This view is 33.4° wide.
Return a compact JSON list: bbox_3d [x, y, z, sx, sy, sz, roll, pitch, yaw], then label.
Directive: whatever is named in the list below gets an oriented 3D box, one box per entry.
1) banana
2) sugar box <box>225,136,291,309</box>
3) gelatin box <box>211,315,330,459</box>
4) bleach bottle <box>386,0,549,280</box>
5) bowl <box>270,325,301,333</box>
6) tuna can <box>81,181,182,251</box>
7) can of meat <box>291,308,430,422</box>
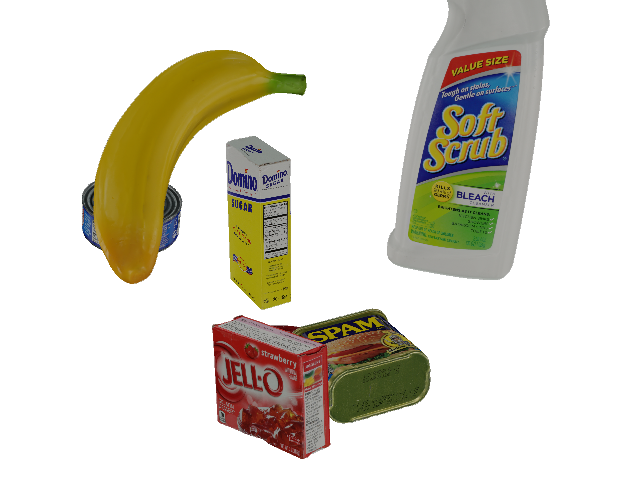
[{"bbox_3d":[-0.076,-0.054,0.570,0.070,0.037,0.197,18,45,16],"label":"banana"},{"bbox_3d":[-0.071,-0.021,1.210,0.048,0.176,0.093,-15,28,-25],"label":"sugar box"},{"bbox_3d":[-0.035,0.097,0.716,0.089,0.073,0.030,14,22,42],"label":"gelatin box"},{"bbox_3d":[0.109,-0.098,0.785,0.103,0.251,0.068,9,25,14],"label":"bleach bottle"},{"bbox_3d":[-0.044,0.165,1.304,0.162,0.055,0.162,3,24,-1],"label":"bowl"},{"bbox_3d":[-0.164,-0.022,0.927,0.086,0.034,0.086,6,32,-4],"label":"tuna can"},{"bbox_3d":[0.032,0.108,0.915,0.102,0.057,0.084,-13,26,-22],"label":"can of meat"}]
